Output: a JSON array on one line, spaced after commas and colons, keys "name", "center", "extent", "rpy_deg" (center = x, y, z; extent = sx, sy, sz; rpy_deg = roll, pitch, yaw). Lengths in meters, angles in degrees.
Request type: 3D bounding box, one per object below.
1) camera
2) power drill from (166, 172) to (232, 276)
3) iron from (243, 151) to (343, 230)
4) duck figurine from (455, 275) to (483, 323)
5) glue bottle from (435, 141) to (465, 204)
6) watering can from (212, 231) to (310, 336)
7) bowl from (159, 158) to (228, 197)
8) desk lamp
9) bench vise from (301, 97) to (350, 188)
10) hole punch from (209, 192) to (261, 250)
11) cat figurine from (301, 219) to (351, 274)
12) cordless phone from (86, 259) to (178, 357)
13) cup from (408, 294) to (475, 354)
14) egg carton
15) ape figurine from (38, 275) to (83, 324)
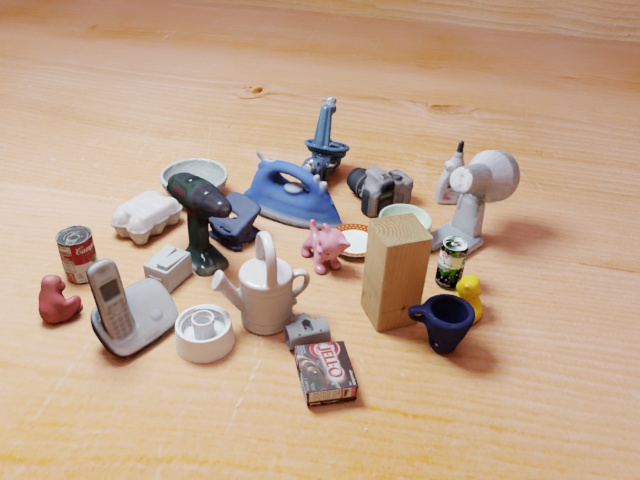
[{"name": "camera", "center": [0.143, -0.143, 1.450], "extent": [0.143, 0.101, 0.136], "rpy_deg": [-20, 42, -29]}, {"name": "power drill", "center": [-0.241, -0.036, 1.180], "extent": [0.076, 0.208, 0.228], "rpy_deg": [-23, 43, -31]}, {"name": "iron", "center": [-0.055, -0.121, 1.370], "extent": [0.257, 0.141, 0.119], "rpy_deg": [19, 39, 21]}, {"name": "duck figurine", "center": [0.285, 0.111, 1.120], "extent": [0.077, 0.086, 0.105], "rpy_deg": [21, 40, 24]}, {"name": "glue bottle", "center": [0.339, -0.170, 1.441], "extent": [0.078, 0.173, 0.037], "rpy_deg": [-4, 36, -9]}, {"name": "watering can", "center": [-0.106, 0.075, 1.048], "extent": [0.173, 0.194, 0.100], "rpy_deg": [-23, 43, -32]}, {"name": "bowl", "center": [-0.311, -0.135, 1.427], "extent": [0.167, 0.075, 0.167], "rpy_deg": [2, 36, -1]}, {"name": "desk lamp", "center": [0.342, -0.086, 1.289], "extent": [0.204, 0.214, 0.117], "rpy_deg": [-29, 46, -36]}, {"name": "bench vise", "center": [0.017, -0.244, 1.479], "extent": [0.121, 0.220, 0.207], "rpy_deg": [4, 36, 2]}, {"name": "hole punch", "center": [-0.194, -0.045, 1.297], "extent": [0.108, 0.091, 0.101], "rpy_deg": [28, 43, 30]}, {"name": "cat figurine", "center": [0.011, 0.004, 1.221], "extent": [0.067, 0.118, 0.127], "rpy_deg": [-17, 40, -25]}, {"name": "cordless phone", "center": [-0.332, 0.099, 1.005], "extent": [0.093, 0.185, 0.148], "rpy_deg": [24, 41, 27]}, {"name": "cup", "center": [0.215, 0.159, 1.040], "extent": [0.117, 0.095, 0.091], "rpy_deg": [4, 36, 2]}, {"name": "egg carton", "center": [-0.396, -0.055, 1.314], "extent": [0.107, 0.069, 0.150], "rpy_deg": [21, 39, 23]}, {"name": "ape figurine", "center": [-0.492, 0.104, 1.067], "extent": [0.077, 0.092, 0.076], "rpy_deg": [25, 41, 27]}]
